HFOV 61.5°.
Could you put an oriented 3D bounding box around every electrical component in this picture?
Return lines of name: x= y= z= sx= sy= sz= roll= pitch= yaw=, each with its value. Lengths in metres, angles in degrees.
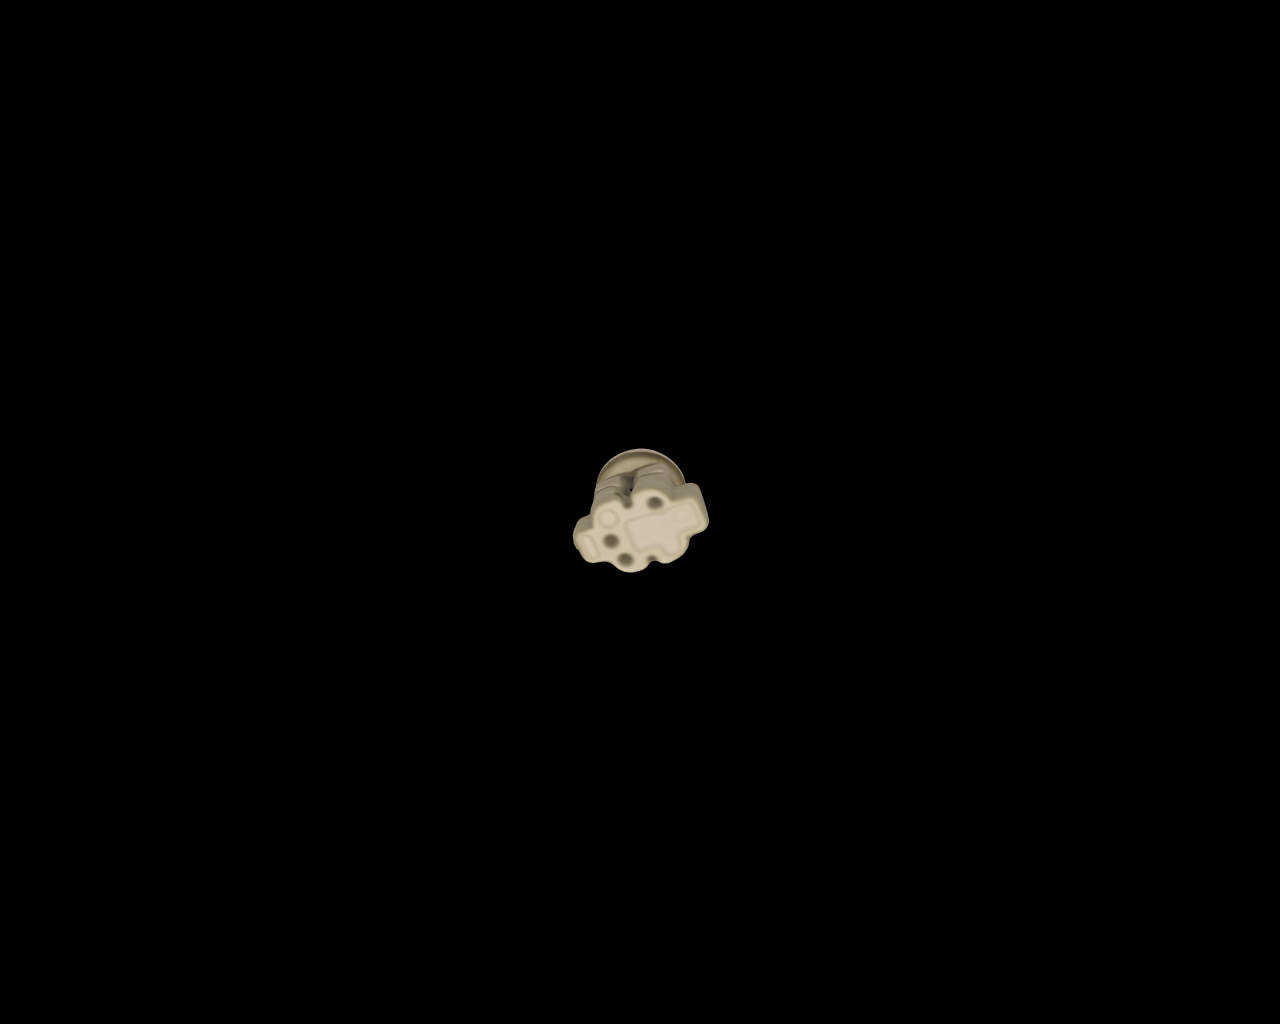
electrical component: x=0.001 y=-0.003 z=0.650 sx=0.078 sy=0.058 sz=0.057 roll=-18 pitch=29 yaw=10
